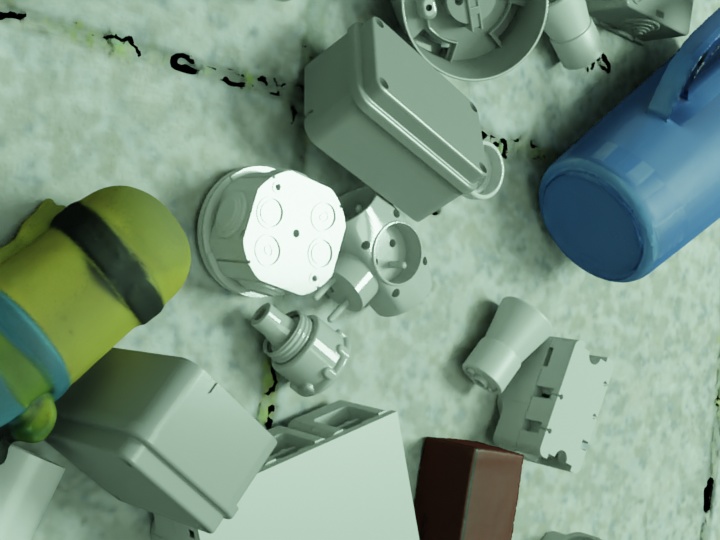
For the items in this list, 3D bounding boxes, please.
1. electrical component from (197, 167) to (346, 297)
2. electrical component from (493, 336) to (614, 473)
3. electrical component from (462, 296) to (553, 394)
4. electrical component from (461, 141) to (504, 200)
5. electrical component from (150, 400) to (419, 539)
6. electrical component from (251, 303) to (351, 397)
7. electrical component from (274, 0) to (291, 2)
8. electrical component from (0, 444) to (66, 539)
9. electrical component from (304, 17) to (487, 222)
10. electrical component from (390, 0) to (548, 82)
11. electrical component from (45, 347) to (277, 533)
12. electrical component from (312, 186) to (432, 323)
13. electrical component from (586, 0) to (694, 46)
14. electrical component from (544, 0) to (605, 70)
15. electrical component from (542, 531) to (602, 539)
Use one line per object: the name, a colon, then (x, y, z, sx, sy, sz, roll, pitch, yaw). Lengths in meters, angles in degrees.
electrical component: (-0.053, -0.023, 0.648, 0.080, 0.051, 0.080, -3, 95, -38)
electrical component: (0.142, 0.098, 0.806, 0.050, 0.056, 0.089, 31, 74, -36)
electrical component: (0.105, 0.057, 0.785, 0.065, 0.044, 0.044, -51, 121, -18)
electrical component: (0.070, -0.069, 0.745, 0.040, 0.046, 0.040, -3, 95, -38)
electrical component: (-0.046, 0.147, 0.657, 0.150, 0.062, 0.089, -18, 104, -36)
electrical component: (-0.040, 0.045, 0.668, 0.062, 0.048, 0.048, 42, 68, -25)
electrical component: (-0.044, -0.197, 0.647, 0.045, 0.045, 0.055, 42, 67, -32)
electrical component: (-0.190, 0.131, 0.553, 0.043, 0.043, 0.081, 34, 73, -35)
electrical component: (0.024, -0.094, 0.679, 0.113, 0.057, 0.078, 35, 37, -35)
electrical component: (0.070, -0.181, 0.710, 0.099, 0.064, 0.099, -7, 118, -13)
electrical component: (-0.110, 0.088, 0.570, 0.078, 0.113, 0.057, 49, 61, -29)
electrical component: (0.000, 0.000, 0.695, 0.079, 0.044, 0.077, -47, 119, -27)
electrical component: (0.225, -0.235, 0.856, 0.100, 0.048, 0.099, 12, 86, -39)
electrical component: (0.157, -0.184, 0.811, 0.044, 0.044, 0.065, -53, 127, -23)
electrical component: (0.142, 0.272, 0.796, 0.150, 0.089, 0.061, -44, 118, -28)
